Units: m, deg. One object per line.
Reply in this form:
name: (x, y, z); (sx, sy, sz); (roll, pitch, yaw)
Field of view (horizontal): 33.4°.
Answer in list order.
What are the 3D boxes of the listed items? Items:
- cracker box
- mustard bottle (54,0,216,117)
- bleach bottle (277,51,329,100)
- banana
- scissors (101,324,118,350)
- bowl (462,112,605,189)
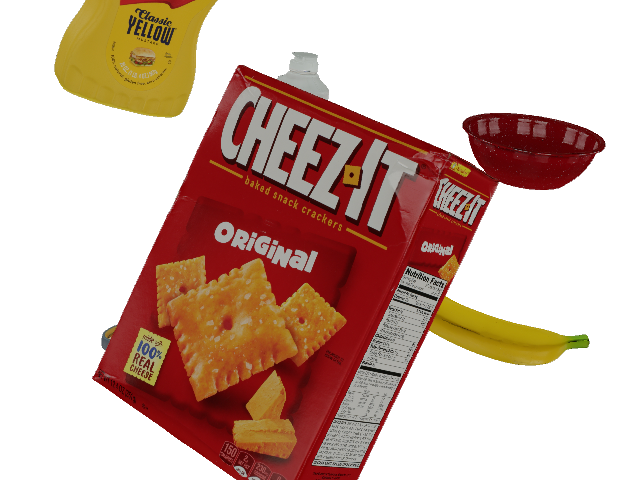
cracker box: (-0.020, 0.025, 0.620); (0.164, 0.214, 0.072); (27, 4, 34)
mustard bottle: (-0.113, -0.185, 0.742); (0.096, 0.192, 0.058); (12, 22, -28)
bleach bottle: (-0.024, -0.079, 1.180); (0.067, 0.251, 0.103); (-9, 24, -40)
banana: (0.140, 0.077, 0.973); (0.198, 0.037, 0.069); (19, 14, 35)
scissors: (-0.130, 0.098, 1.136); (0.201, 0.016, 0.096); (-9, 31, -26)
bowl: (0.238, -0.098, 1.218); (0.162, 0.055, 0.162); (5, 22, -2)
